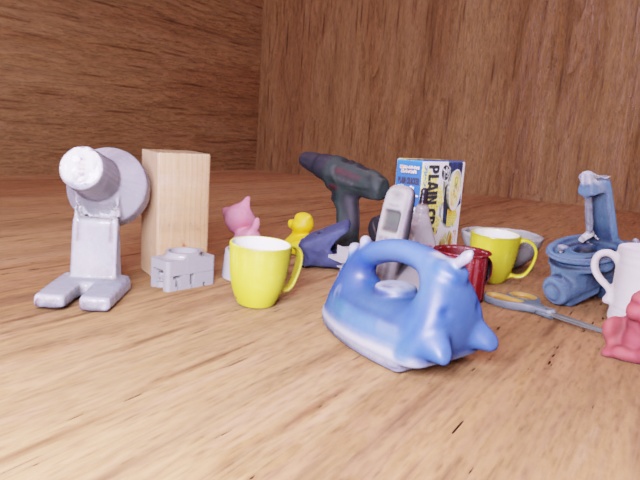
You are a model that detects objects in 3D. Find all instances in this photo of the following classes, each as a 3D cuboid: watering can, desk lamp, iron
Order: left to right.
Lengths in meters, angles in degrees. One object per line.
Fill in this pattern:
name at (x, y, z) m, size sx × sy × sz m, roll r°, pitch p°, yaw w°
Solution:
desk lamp at (-0.319, -0.028, 0.821) m, size 0.118 × 0.213 × 0.203 m, roll 3°, pitch 11°, yaw -6°
iron at (0.085, 0.059, 0.691) m, size 0.119 × 0.141 × 0.257 m, roll -4°, pitch 13°, yaw -37°
watering can at (0.496, 0.033, 0.837) m, size 0.173 × 0.194 × 0.101 m, roll 3°, pitch 11°, yaw -3°

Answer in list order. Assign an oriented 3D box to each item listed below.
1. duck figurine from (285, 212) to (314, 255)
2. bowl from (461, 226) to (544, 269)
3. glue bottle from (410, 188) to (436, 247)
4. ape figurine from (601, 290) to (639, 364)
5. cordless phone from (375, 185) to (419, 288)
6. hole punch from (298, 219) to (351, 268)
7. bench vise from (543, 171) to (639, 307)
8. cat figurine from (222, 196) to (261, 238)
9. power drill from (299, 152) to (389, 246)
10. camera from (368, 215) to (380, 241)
duck figurine at (-0.033, -0.014, 1.202) m, size 0.078 × 0.086 × 0.104 m, roll -6°, pitch 14°, yaw -43°
bowl at (0.375, 0.020, 1.193) m, size 0.167 × 0.075 × 0.167 m, roll 4°, pitch 10°, yaw 0°
glue bottle at (0.167, -0.002, 0.964) m, size 0.078 × 0.173 × 0.037 m, roll -3°, pitch 12°, yaw -32°
ape figurine at (0.392, 0.103, 0.699) m, size 0.076 × 0.092 × 0.077 m, roll 2°, pitch 11°, yaw -10°
cordless phone at (0.127, 0.020, 0.799) m, size 0.094 × 0.185 × 0.147 m, roll -6°, pitch 14°, yaw -41°
hole punch at (0.010, 0.004, 1.103) m, size 0.101 × 0.091 × 0.109 m, roll 4°, pitch 10°, yaw 4°
bench vise at (0.460, -0.005, 0.958) m, size 0.208 × 0.220 × 0.121 m, roll -7°, pitch 15°, yaw -44°
cat figurine at (-0.151, -0.028, 1.147) m, size 0.067 × 0.118 × 0.127 m, roll -3°, pitch 12°, yaw -31°
power drill at (0.041, -0.085, 1.271) m, size 0.228 × 0.208 × 0.076 m, roll 10°, pitch 12°, yaw 32°
camera at (0.179, -0.040, 1.375) m, size 0.137 × 0.101 × 0.142 m, roll -2°, pitch 12°, yaw -28°
